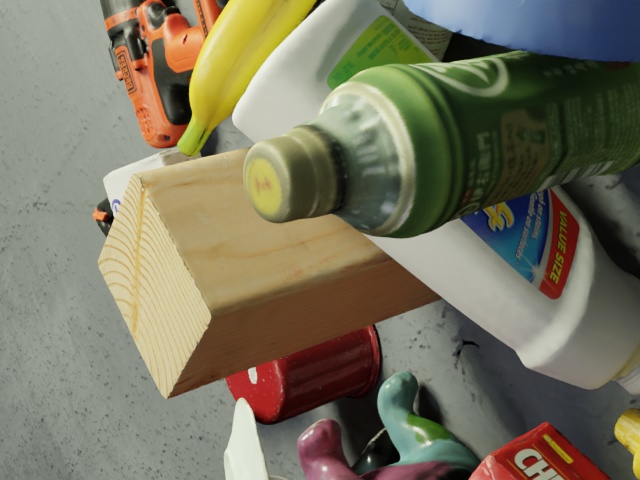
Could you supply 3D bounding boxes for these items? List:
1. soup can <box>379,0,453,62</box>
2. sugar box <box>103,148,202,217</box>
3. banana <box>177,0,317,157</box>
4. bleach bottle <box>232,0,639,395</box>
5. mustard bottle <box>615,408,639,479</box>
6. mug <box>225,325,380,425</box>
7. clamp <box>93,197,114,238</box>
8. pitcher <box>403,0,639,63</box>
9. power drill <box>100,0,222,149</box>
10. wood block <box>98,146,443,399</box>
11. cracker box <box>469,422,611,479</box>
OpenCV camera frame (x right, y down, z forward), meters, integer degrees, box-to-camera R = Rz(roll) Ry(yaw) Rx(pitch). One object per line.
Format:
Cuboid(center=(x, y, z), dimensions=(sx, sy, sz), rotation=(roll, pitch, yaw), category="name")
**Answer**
Cuboid(center=(0.044, -0.132, 0.591), dimensions=(0.069, 0.068, 0.102), rotation=(50, 139, 31), category="soup can")
Cuboid(center=(-0.111, 0.020, 0.845), dimensions=(0.094, 0.048, 0.176), rotation=(-14, 96, 49), category="sugar box")
Cuboid(center=(-0.021, -0.135, 0.571), dimensions=(0.037, 0.197, 0.070), rotation=(37, 158, -14), category="banana")
Cuboid(center=(0.081, -0.015, 0.536), dimensions=(0.251, 0.102, 0.068), rotation=(40, 142, -1), category="bleach bottle")
Cuboid(center=(0.212, 0.128, 0.472), dimensions=(0.192, 0.058, 0.096), rotation=(32, 133, 45), category="mustard bottle")
Cuboid(center=(-0.024, 0.083, 0.766), dimensions=(0.117, 0.081, 0.093), rotation=(-22, 86, 56), category="mug")
Cuboid(center=(-0.131, 0.011, 0.927), dimensions=(0.210, 0.036, 0.164), rotation=(15, 115, 47), category="clamp")
Cuboid(center=(0.124, -0.197, 0.415), dimensions=(0.145, 0.149, 0.243), rotation=(-129, 41, -54), category="pitcher")
Cuboid(center=(-0.106, -0.171, 0.800), dimensions=(0.188, 0.057, 0.184), rotation=(-10, 99, 59), category="power drill")
Cuboid(center=(-0.004, 0.000, 0.593), dimensions=(0.090, 0.205, 0.091), rotation=(59, 144, 20), category="wood block")
Cuboid(center=(0.100, 0.225, 0.520), dimensions=(0.164, 0.071, 0.214), rotation=(43, 121, 25), category="cracker box")
